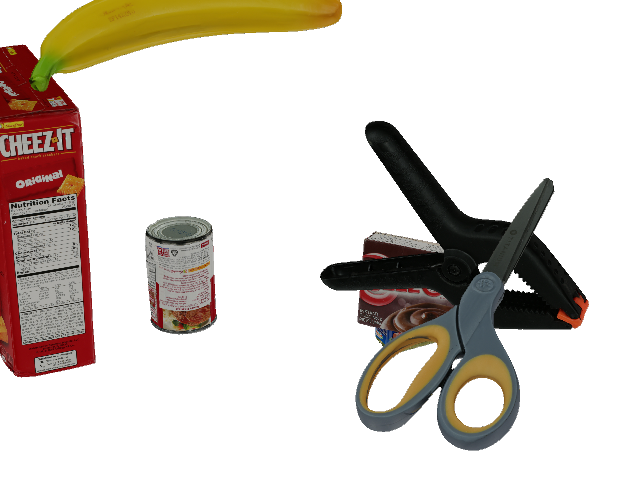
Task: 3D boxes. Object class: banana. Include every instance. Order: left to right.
[{"bbox_3d":[-0.087,-0.132,0.655,0.197,0.070,0.037,-18,-34,-17],"label":"banana"}]

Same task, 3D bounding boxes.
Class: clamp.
[{"bbox_3d":[0.104,0.004,0.809,0.210,0.165,0.036,20,41,15],"label":"clamp"}]

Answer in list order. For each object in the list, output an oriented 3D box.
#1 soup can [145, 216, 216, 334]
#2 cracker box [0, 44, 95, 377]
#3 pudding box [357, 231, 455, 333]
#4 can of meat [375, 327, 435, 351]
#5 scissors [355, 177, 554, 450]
[{"bbox_3d":[-0.141,0.034,1.080,0.068,0.102,0.068,0,23,0],"label":"soup can"},{"bbox_3d":[-0.236,-0.025,0.833,0.072,0.214,0.164,-11,30,-25],"label":"cracker box"},{"bbox_3d":[0.096,0.046,1.053,0.114,0.090,0.039,10,20,18],"label":"pudding box"},{"bbox_3d":[0.118,0.083,1.315,0.101,0.084,0.057,-11,31,-26],"label":"can of meat"},{"bbox_3d":[0.104,0.042,0.601,0.201,0.016,0.096,-41,49,-21],"label":"scissors"}]
